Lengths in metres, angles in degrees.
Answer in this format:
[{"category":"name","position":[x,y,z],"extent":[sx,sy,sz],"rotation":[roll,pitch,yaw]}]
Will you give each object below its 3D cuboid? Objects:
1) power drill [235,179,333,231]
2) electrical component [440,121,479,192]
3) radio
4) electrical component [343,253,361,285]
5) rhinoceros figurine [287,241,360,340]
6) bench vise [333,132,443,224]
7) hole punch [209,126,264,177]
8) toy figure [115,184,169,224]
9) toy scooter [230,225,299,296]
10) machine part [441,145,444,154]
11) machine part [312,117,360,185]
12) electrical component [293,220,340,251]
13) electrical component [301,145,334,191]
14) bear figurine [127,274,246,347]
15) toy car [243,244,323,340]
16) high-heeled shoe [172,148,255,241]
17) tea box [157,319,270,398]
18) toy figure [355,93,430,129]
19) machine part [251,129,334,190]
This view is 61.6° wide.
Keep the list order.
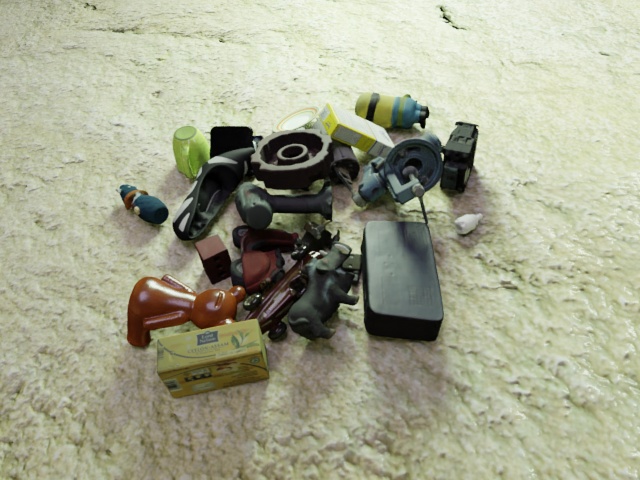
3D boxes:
[{"category":"power drill","position":[-0.077,-0.087,1.134],"extent":[0.207,0.085,0.232],"rotation":[3,20,-5]},{"category":"electrical component","position":[0.300,-0.173,1.165],"extent":[0.058,0.114,0.134],"rotation":[14,49,21]},{"category":"radio","position":[0.144,0.068,0.984],"extent":[0.131,0.073,0.230],"rotation":[3,47,-2]},{"category":"electrical component","position":[0.056,0.047,1.058],"extent":[0.063,0.021,0.094],"rotation":[4,48,9]},{"category":"rhinoceros figurine","position":[0.006,0.089,0.958],"extent":[0.112,0.073,0.190],"rotation":[41,61,-16]},{"category":"bench vise","position":[0.157,-0.124,1.083],"extent":[0.224,0.128,0.241],"rotation":[-26,24,10]},{"category":"hole punch","position":[-0.197,-0.207,1.279],"extent":[0.142,0.092,0.115],"rotation":[4,92,11]},{"category":"toy figure","position":[-0.402,-0.082,1.204],"extent":[0.155,0.064,0.057],"rotation":[27,94,33]},{"category":"toy scooter","position":[-0.106,0.030,1.060],"extent":[0.135,0.075,0.184],"rotation":[-6,43,-1]},{"category":"machine part","position":[0.220,-0.185,1.227],"extent":[0.139,0.039,0.084],"rotation":[-20,44,9]},{"category":"machine part","position":[0.035,-0.212,1.257],"extent":[0.079,0.079,0.243],"rotation":[-15,48,-6]},{"category":"electrical component","position":[-0.002,-0.002,1.064],"extent":[0.045,0.102,0.078],"rotation":[28,81,33]},{"category":"electrical component","position":[-0.019,-0.175,1.205],"extent":[0.047,0.119,0.075],"rotation":[16,41,-31]},{"category":"bear figurine","position":[-0.241,0.130,0.976],"extent":[0.196,0.131,0.120],"rotation":[11,49,-7]},{"category":"toy car","position":[-0.055,0.094,0.982],"extent":[0.202,0.089,0.053],"rotation":[-45,19,-31]},{"category":"high-heeled shoe","position":[-0.222,-0.103,1.158],"extent":[0.249,0.086,0.145],"rotation":[-44,32,0]},{"category":"tea box","position":[-0.176,0.199,0.899],"extent":[0.170,0.098,0.068],"rotation":[-11,49,-5]},{"category":"toy figure","position":[0.176,-0.320,1.328],"extent":[0.180,0.089,0.082],"rotation":[8,43,17]},{"category":"machine part","position":[-0.055,-0.168,1.117],"extent":[0.179,0.055,0.179],"rotation":[-7,38,6]}]
